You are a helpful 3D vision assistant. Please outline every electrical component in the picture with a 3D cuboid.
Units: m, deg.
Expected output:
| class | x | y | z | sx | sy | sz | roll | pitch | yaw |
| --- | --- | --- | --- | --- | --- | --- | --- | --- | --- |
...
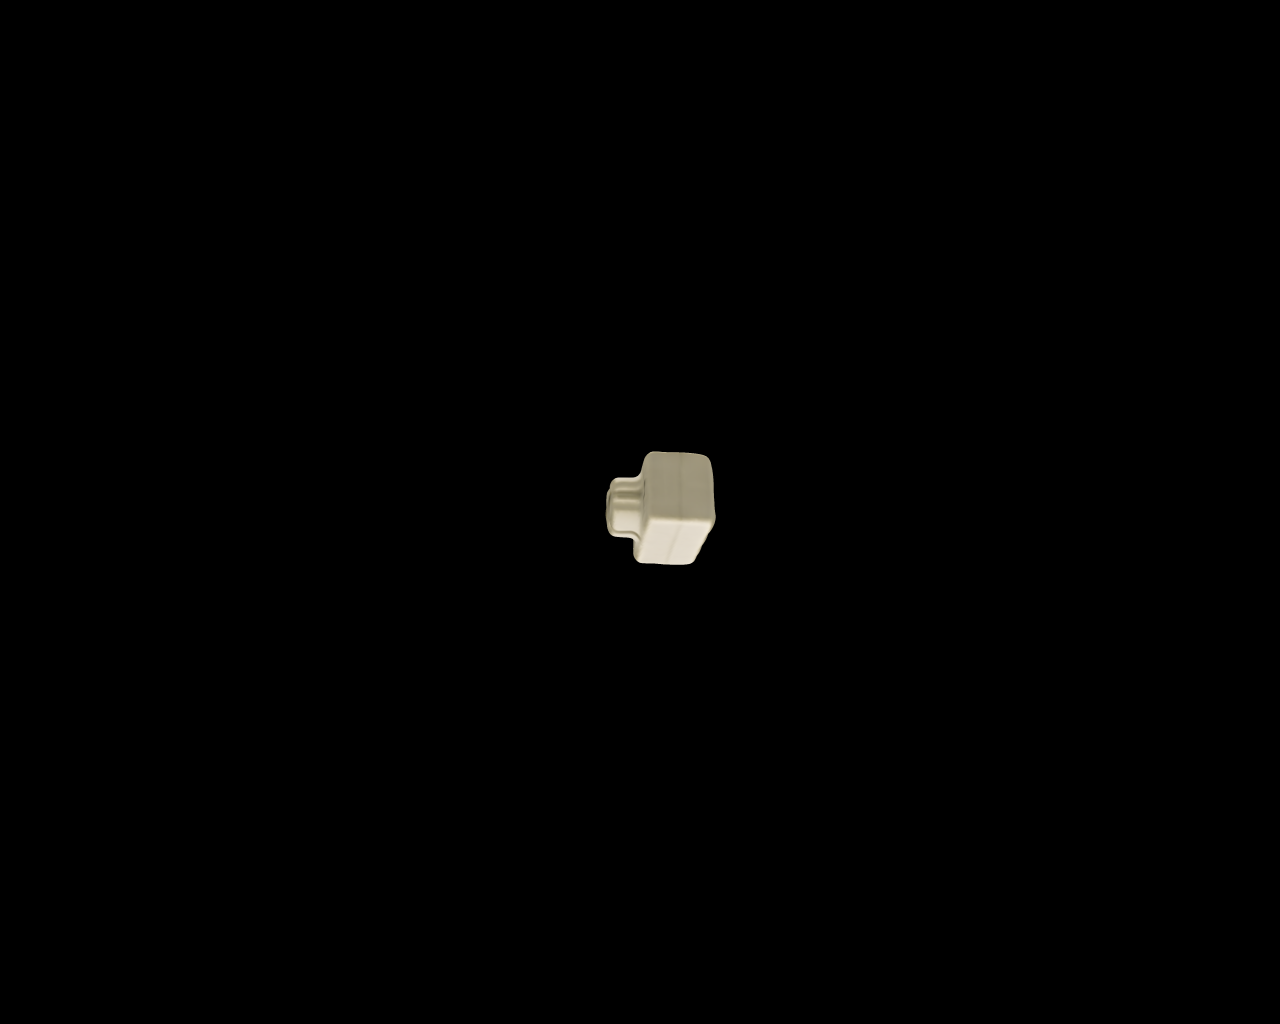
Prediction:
| class | x | y | z | sx | sy | sz | roll | pitch | yaw |
| --- | --- | --- | --- | --- | --- | --- | --- | --- | --- |
| electrical component | 0.001 | -0.003 | 0.650 | 0.077 | 0.047 | 0.065 | 3 | -26 | -7 |
